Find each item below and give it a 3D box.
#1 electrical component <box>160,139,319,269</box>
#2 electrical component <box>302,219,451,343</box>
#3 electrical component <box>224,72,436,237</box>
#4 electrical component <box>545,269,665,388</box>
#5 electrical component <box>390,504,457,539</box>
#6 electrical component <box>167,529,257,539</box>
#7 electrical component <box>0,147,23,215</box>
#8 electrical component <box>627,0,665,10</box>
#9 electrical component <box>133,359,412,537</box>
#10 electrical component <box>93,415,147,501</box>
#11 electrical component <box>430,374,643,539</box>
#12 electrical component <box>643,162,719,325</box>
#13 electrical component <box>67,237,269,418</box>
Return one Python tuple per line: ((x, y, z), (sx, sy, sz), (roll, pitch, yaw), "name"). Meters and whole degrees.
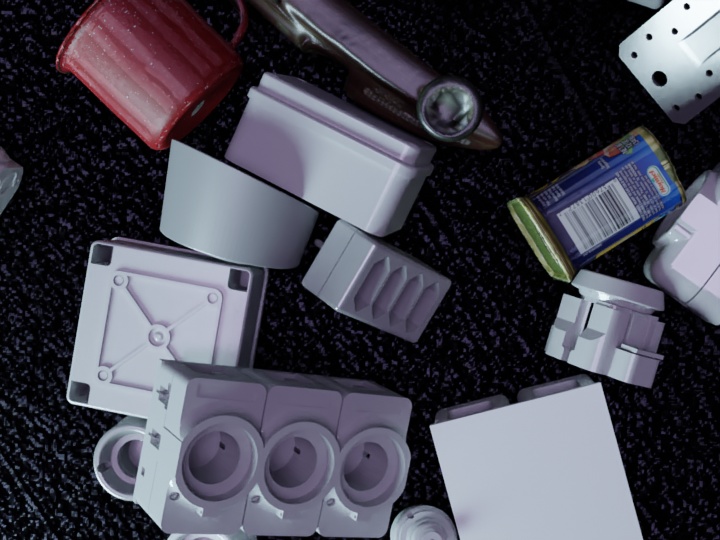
((-0.075, -0.040, 0.669), (0.099, 0.099, 0.064), (17, 100, 5), "electrical component")
((0.000, 0.000, 0.679), (0.076, 0.083, 0.047), (35, 96, 42), "electrical component")
((-0.016, -0.073, 0.666), (0.113, 0.078, 0.057), (28, 102, 9), "electrical component")
((0.153, 0.033, 0.660), (0.058, 0.078, 0.057), (14, 93, -31), "electrical component")
((0.041, 0.169, 0.677), (0.040, 0.078, 0.040), (0, 79, -3), "electrical component")
((-0.099, 0.183, 0.704), (0.055, 0.047, 0.055), (0, 92, 6), "electrical component")
((-0.262, -0.053, 0.696), (0.051, 0.080, 0.080), (35, 95, -2), "electrical component")
((0.152, -0.207, 0.661), (0.096, 0.061, 0.061), (23, 94, 13), "electrical component")
((-0.050, 0.110, 0.652), (0.150, 0.062, 0.089), (9, 94, -29), "electrical component")
((-0.143, 0.121, 0.706), (0.055, 0.047, 0.055), (0, 92, 6), "electrical component")
((0.120, 0.169, 0.675), (0.105, 0.060, 0.186), (-15, 91, 6), "electrical component")
((0.221, -0.022, 0.661), (0.059, 0.054, 0.095), (36, 95, 4), "electrical component")
((-0.123, 0.041, 0.697), (0.109, 0.056, 0.108), (10, 93, 5), "electrical component")
